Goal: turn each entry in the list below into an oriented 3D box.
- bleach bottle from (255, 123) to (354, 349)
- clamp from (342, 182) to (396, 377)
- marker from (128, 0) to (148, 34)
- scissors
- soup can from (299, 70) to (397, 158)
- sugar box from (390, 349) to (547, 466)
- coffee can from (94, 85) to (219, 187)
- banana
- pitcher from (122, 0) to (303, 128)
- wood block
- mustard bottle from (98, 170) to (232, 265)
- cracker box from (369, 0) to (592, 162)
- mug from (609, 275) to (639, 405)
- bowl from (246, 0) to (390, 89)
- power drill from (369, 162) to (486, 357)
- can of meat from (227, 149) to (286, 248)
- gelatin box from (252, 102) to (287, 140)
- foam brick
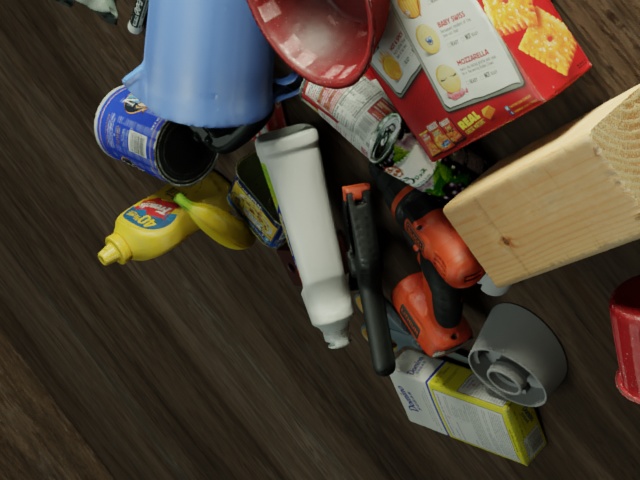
[{"bbox_3d":[-0.008,0.001,1.176,0.102,0.068,0.251,-121,16,-77],"label":"bleach bottle"},{"bbox_3d":[0.051,0.034,1.155,0.164,0.036,0.210,-106,7,-46],"label":"clamp"},{"bbox_3d":[-0.213,-0.287,1.288,0.020,0.020,0.121,51,152,4],"label":"marker"},{"bbox_3d":[0.105,0.102,1.246,0.202,0.016,0.096,-2,120,57],"label":"scissors"},{"bbox_3d":[0.039,-0.130,1.027,0.102,0.068,0.068,43,151,18],"label":"soup can"},{"bbox_3d":[0.164,0.187,1.208,0.177,0.048,0.093,17,140,47],"label":"sugar box"},{"bbox_3d":[-0.208,-0.135,1.364,0.141,0.102,0.103,24,141,43],"label":"coffee can"},{"bbox_3d":[-0.114,-0.018,1.340,0.070,0.037,0.197,53,-173,20],"label":"banana"},{"bbox_3d":[-0.089,-0.237,1.006,0.145,0.149,0.243,22,122,24],"label":"pitcher"},{"bbox_3d":[0.202,-0.039,0.857,0.091,0.090,0.206,54,152,-3],"label":"wood block"},{"bbox_3d":[-0.208,-0.024,1.393,0.096,0.191,0.058,28,143,40],"label":"mustard bottle"},{"bbox_3d":[0.097,-0.188,0.870,0.213,0.072,0.164,56,152,-3],"label":"cracker box"},{"bbox_3d":[0.293,0.076,0.864,0.117,0.093,0.081,-6,116,24],"label":"mug"},{"bbox_3d":[0.004,-0.206,0.856,0.162,0.055,0.162,38,147,30],"label":"bowl"},{"bbox_3d":[0.104,0.016,1.080,0.187,0.057,0.184,81,162,-50],"label":"power drill"},{"bbox_3d":[-0.063,-0.048,1.291,0.102,0.057,0.084,50,154,8],"label":"can of meat"},{"bbox_3d":[-0.078,-0.153,1.222,0.089,0.030,0.073,24,139,43],"label":"gelatin box"},{"bbox_3d":[-0.005,0.022,1.285,0.078,0.051,0.053,1,122,57],"label":"foam brick"}]
